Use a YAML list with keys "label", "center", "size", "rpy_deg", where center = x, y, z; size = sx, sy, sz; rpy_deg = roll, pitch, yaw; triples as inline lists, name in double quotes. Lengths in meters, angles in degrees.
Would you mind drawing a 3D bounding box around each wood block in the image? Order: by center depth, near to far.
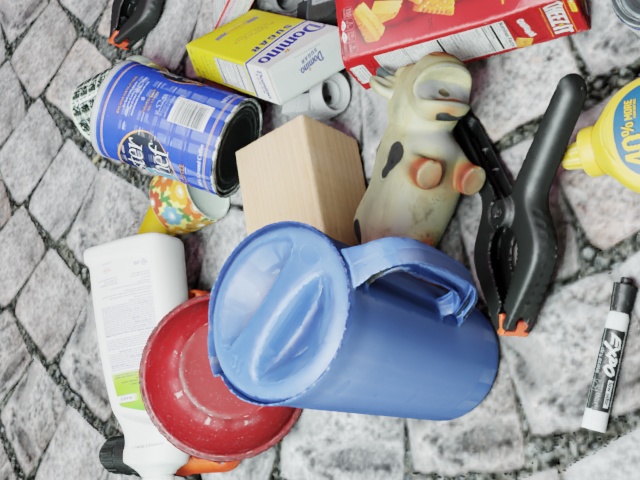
- label: "wood block"
  center: [-0.006, 0.001, 0.998]
  size: [0.091, 0.090, 0.206]
  rpy_deg: [-26, 62, 32]

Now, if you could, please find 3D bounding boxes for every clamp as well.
- label: "clamp"
  center: [0.165, -0.028, 0.872]
  size: [0.165, 0.036, 0.210]
  rpy_deg: [153, 119, -62]
- label: "clamp"
  center: [-0.201, -0.309, 1.288]
  size: [0.120, 0.039, 0.171]
  rpy_deg: [27, 99, 47]

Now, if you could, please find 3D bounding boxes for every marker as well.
- label: "marker"
  center: [0.225, 0.088, 0.826]
  size: [0.020, 0.020, 0.121]
  rpy_deg: [10, 83, 41]

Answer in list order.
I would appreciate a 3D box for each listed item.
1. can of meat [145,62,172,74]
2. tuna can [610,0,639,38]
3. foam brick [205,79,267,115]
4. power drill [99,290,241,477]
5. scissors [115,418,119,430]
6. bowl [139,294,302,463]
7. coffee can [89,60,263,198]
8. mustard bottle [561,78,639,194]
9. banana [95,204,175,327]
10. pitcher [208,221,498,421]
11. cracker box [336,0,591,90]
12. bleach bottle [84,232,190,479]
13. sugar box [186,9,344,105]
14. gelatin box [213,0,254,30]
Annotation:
- label: "can of meat"
  center: [-0.169, -0.133, 1.177]
  size: [0.058, 0.083, 0.102]
  rpy_deg: [33, 99, 41]
- label: "tuna can"
  center: [0.278, -0.204, 0.858]
  size: [0.086, 0.033, 0.086]
  rpy_deg: [-13, 70, 37]
- label: "foam brick"
  center: [-0.103, -0.123, 1.141]
  size: [0.051, 0.052, 0.078]
  rpy_deg: [26, 94, 41]
- label: "power drill"
  center: [-0.155, 0.151, 1.102]
  size: [0.185, 0.057, 0.187]
  rpy_deg: [-10, 74, 34]
- label: "scissors"
  center: [-0.220, 0.102, 1.196]
  size: [0.096, 0.016, 0.202]
  rpy_deg: [20, 90, 43]
- label: "bowl"
  center: [-0.086, 0.122, 0.985]
  size: [0.055, 0.162, 0.162]
  rpy_deg: [124, 149, -72]
- label: "coffee can"
  center: [-0.142, -0.111, 1.061]
  size: [0.140, 0.102, 0.103]
  rpy_deg: [19, 90, 17]
- label: "mustard bottle"
  center: [0.273, -0.084, 0.811]
  size: [0.192, 0.058, 0.096]
  rpy_deg: [-14, 70, 37]
- label: "banana"
  center: [-0.191, 0.011, 1.156]
  size: [0.070, 0.037, 0.197]
  rpy_deg: [10, 70, 56]
- label: "pitcher"
  center: [0.046, 0.072, 0.832]
  size: [0.149, 0.242, 0.145]
  rpy_deg: [17, 88, 41]
- label: "cracker box"
  center: [0.118, -0.244, 0.952]
  size: [0.214, 0.072, 0.164]
  rpy_deg: [-12, 69, 23]
- label: "bleach bottle"
  center: [-0.173, 0.125, 1.044]
  size: [0.103, 0.068, 0.251]
  rpy_deg: [-14, 73, 26]
- label: "sugar box"
  center: [-0.054, -0.188, 1.073]
  size: [0.093, 0.048, 0.176]
  rpy_deg: [-34, 29, -21]
- label: "gelatin box"
  center: [-0.094, -0.277, 1.170]
  size: [0.089, 0.030, 0.073]
  rpy_deg: [134, 137, -64]
